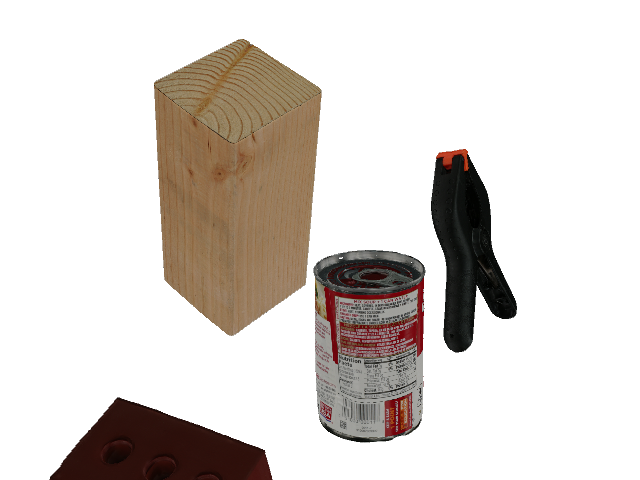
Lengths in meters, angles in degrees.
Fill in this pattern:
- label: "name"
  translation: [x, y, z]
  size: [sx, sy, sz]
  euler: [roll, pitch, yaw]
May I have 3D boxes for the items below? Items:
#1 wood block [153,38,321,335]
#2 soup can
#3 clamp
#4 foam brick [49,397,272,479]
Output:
- label: "wood block"
  translation: [-0.066, -0.037, 0.834]
  size: [0.090, 0.206, 0.090]
  euler: [-34, 57, -32]
- label: "soup can"
  translation: [0.031, 0.065, 0.661]
  size: [0.068, 0.102, 0.068]
  euler: [-1, 19, 0]
- label: "clamp"
  translation: [0.124, 0.010, 0.924]
  size: [0.039, 0.171, 0.120]
  euler: [-11, 14, 29]
- label: "foam brick"
  translation: [-0.064, 0.112, 0.452]
  size: [0.078, 0.051, 0.053]
  euler: [15, 42, 23]
